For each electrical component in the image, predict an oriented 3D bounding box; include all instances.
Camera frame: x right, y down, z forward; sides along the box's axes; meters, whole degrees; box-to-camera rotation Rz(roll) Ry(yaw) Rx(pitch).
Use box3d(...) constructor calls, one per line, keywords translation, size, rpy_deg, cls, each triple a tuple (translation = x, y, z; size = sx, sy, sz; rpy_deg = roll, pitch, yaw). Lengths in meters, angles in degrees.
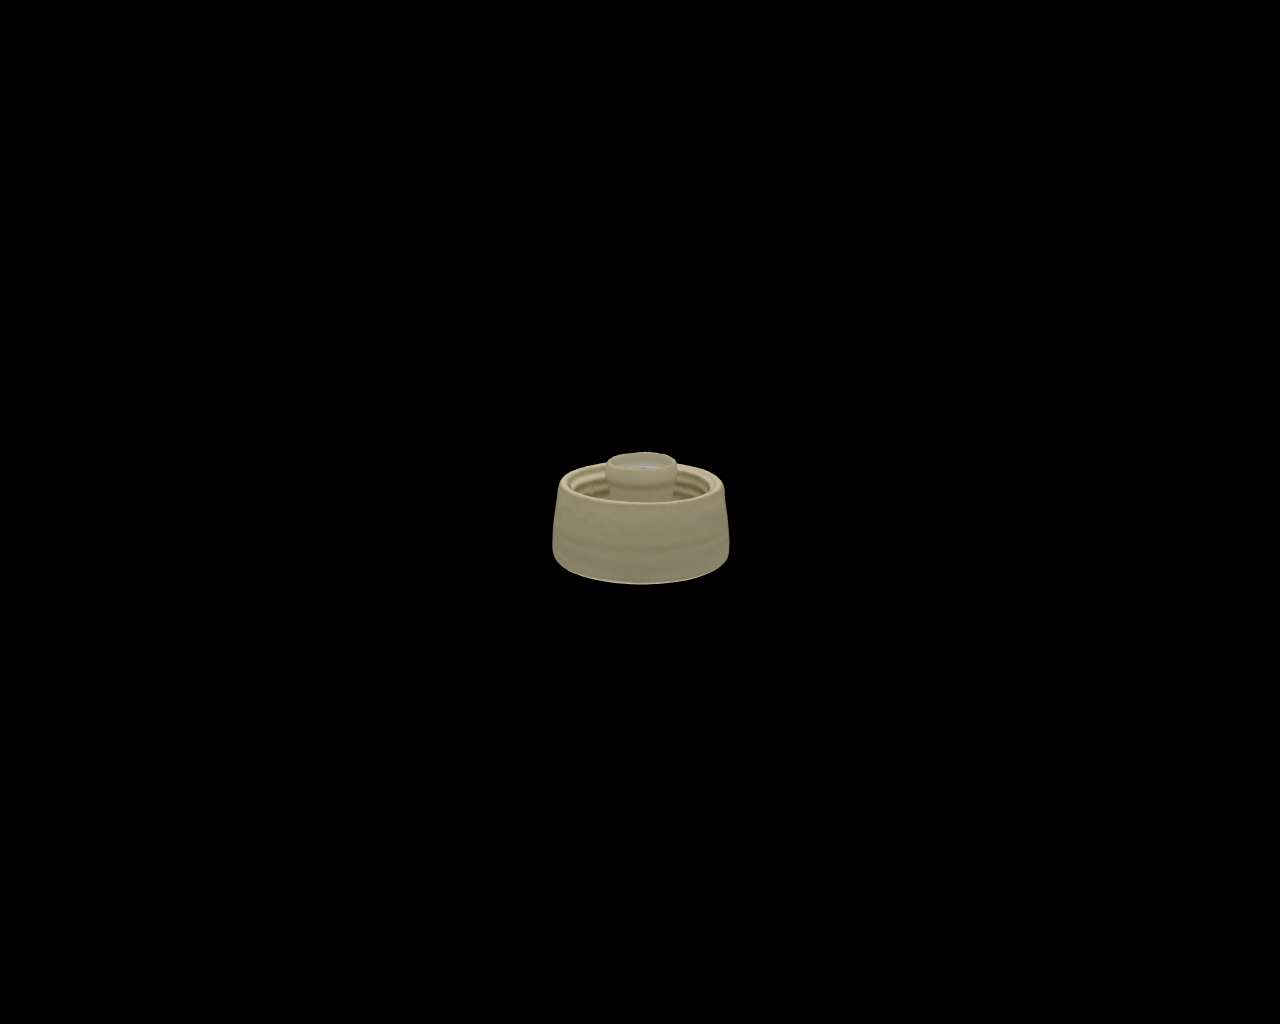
box3d(translation=(0.001, -0.003, 0.650), size=(0.108, 0.060, 0.108), rpy_deg=(0, 17, 0), cls="electrical component")
